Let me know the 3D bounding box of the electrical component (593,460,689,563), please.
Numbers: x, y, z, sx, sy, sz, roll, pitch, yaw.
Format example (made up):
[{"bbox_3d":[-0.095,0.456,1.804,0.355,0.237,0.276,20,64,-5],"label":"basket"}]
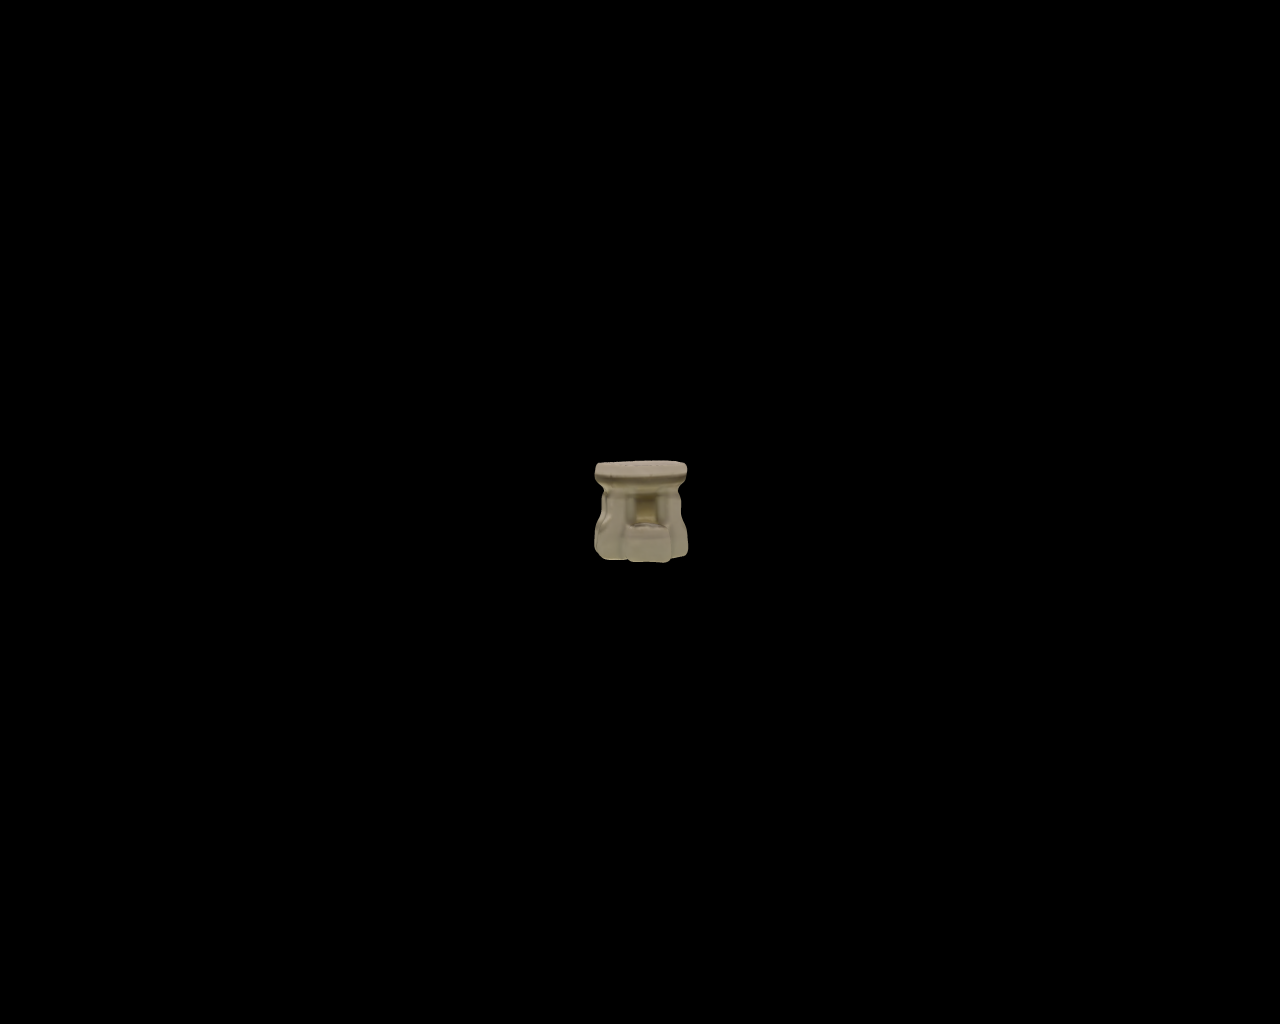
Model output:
[{"bbox_3d":[0.001,-0.003,0.650,0.058,0.057,0.078,-1,5,-7],"label":"electrical component"}]
